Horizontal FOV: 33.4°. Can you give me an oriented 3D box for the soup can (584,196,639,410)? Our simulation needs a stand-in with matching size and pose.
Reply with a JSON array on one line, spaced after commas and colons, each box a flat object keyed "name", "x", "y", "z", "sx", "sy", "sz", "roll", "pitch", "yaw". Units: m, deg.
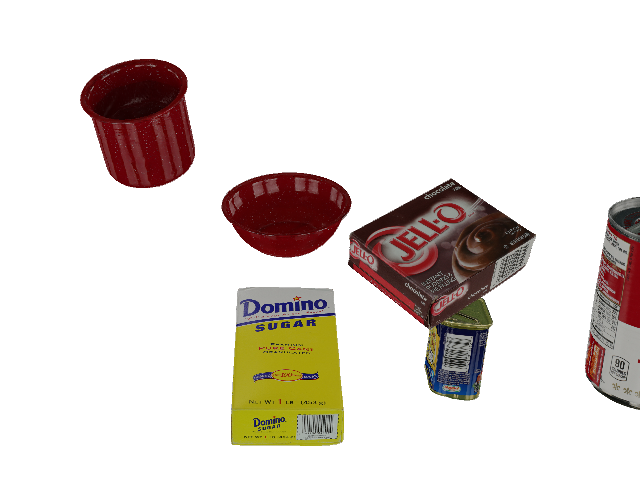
[{"name": "soup can", "x": 0.186, "y": 0.035, "z": 0.591, "sx": 0.068, "sy": 0.102, "sz": 0.068, "roll": 2, "pitch": 24, "yaw": -1}]

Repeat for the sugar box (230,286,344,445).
[{"name": "sugar box", "x": -0.030, "y": 0.105, "z": 0.935, "sx": 0.093, "sy": 0.048, "sz": 0.176, "roll": 1, "pitch": 34, "yaw": -4}]

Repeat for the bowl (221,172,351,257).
[{"name": "bowl", "x": -0.042, "y": -0.025, "z": 1.337, "sx": 0.162, "sy": 0.055, "sz": 0.162, "roll": -1, "pitch": 31, "yaw": 0}]

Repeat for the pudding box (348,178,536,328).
[{"name": "pudding box", "x": 0.091, "y": 0.007, "z": 0.805, "sx": 0.113, "sy": 0.039, "sz": 0.090, "roll": -27, "pitch": 50, "yaw": -32}]

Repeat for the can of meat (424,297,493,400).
[{"name": "can of meat", "x": 0.141, "y": 0.109, "z": 1.112, "sx": 0.057, "sy": 0.084, "sz": 0.102, "roll": 6, "pitch": 15, "yaw": 0}]

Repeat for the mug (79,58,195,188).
[{"name": "mug", "x": -0.160, "y": -0.108, "z": 0.950, "sx": 0.093, "sy": 0.081, "sz": 0.117, "roll": -15, "pitch": 44, "yaw": -8}]
